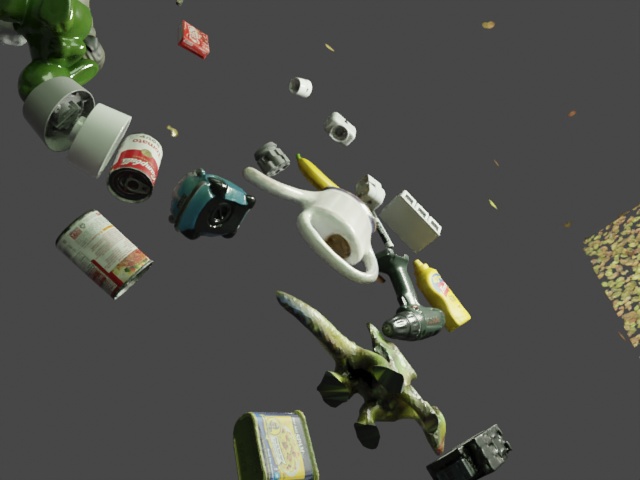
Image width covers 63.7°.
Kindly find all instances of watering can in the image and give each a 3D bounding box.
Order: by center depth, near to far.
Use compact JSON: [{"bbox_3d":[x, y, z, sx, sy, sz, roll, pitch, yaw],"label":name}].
[{"bbox_3d":[0.003,-0.055,1.087,0.347,0.102,0.228,45,28,-4],"label":"watering can"}]

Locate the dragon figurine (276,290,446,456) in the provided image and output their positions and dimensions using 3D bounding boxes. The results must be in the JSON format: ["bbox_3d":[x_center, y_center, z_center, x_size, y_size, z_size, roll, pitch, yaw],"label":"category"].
[{"bbox_3d":[0.090,0.219,0.905,0.411,0.121,0.244,51,12,3],"label":"dragon figurine"}]

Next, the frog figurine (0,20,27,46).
[{"bbox_3d":[-0.521,-0.344,0.792,0.136,0.122,0.161,30,68,-44],"label":"frog figurine"}]
